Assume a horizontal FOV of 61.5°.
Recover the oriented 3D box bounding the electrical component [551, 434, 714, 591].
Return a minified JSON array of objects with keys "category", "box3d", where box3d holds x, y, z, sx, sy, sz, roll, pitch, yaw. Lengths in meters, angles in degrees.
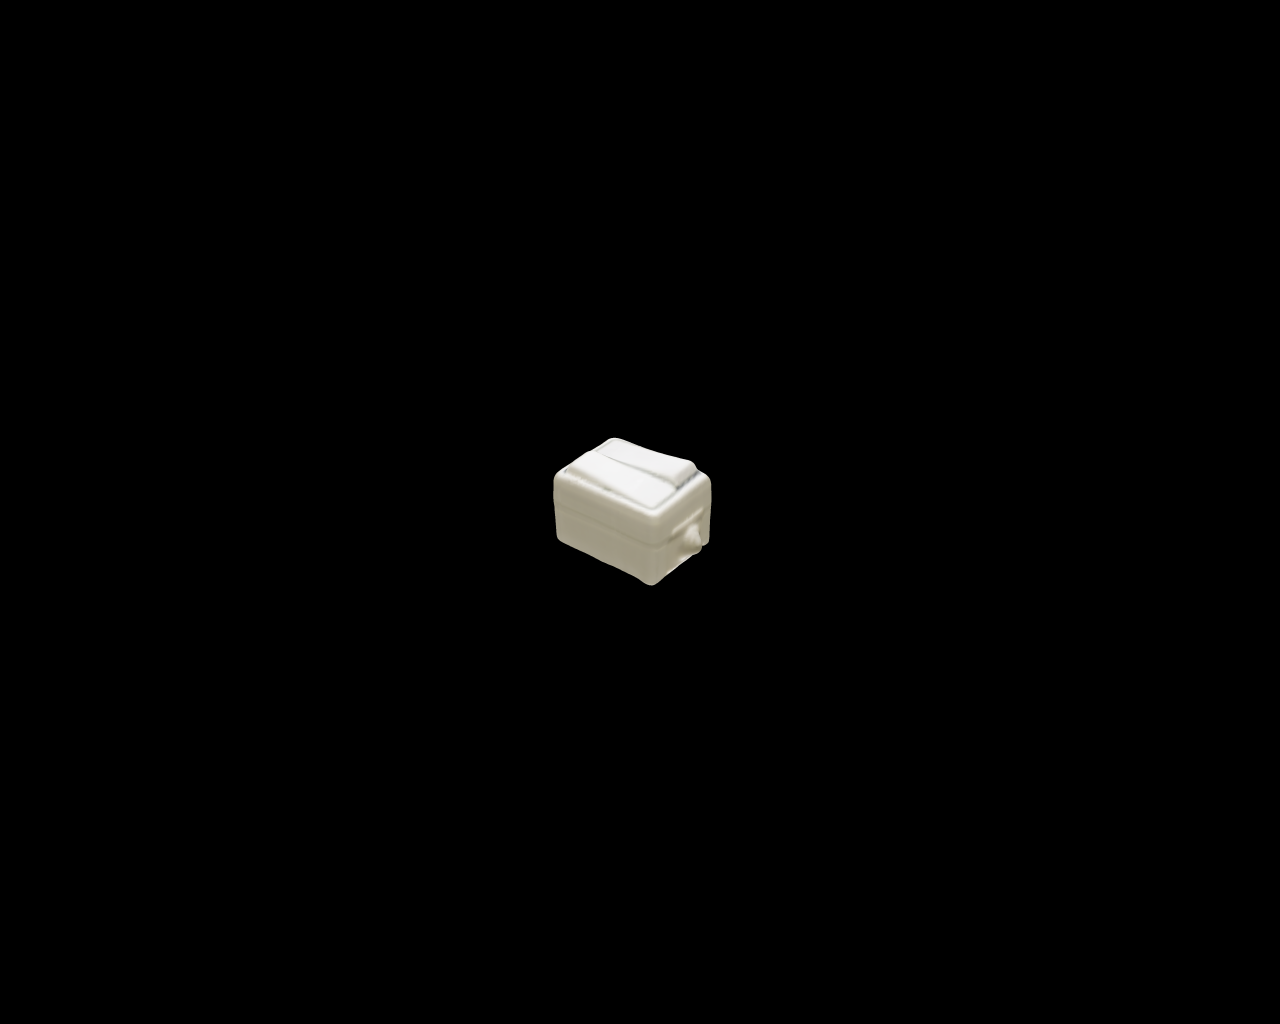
[{"category":"electrical component","box3d":[0.001,-0.003,0.650,0.096,0.061,0.062,24,41,31]}]
